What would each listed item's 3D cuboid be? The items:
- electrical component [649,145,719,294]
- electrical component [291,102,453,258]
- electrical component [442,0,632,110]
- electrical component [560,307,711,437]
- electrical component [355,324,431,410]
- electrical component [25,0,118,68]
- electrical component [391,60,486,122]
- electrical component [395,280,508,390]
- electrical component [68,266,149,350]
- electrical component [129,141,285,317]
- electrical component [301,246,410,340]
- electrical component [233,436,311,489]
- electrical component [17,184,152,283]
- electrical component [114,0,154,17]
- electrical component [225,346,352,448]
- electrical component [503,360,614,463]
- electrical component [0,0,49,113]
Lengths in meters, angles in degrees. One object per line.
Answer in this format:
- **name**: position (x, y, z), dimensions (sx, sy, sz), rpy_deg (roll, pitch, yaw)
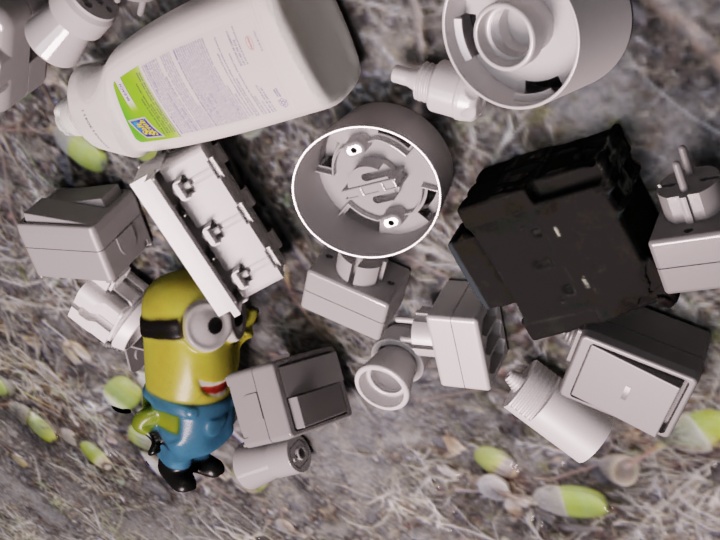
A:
- **electrical component**: position (0.201, -0.037, 0.642), dimensions (0.047, 0.065, 0.076), rpy_deg (-9, 120, 33)
- **electrical component**: position (0.011, -0.061, 0.727), dimensions (0.099, 0.064, 0.099), rpy_deg (15, 131, 18)
- **electrical component**: position (0.101, -0.144, 0.630), dimensions (0.099, 0.064, 0.099), rpy_deg (21, 128, 30)
- **electrical component**: position (0.180, 0.064, 0.735), dimensions (0.096, 0.061, 0.061), rpy_deg (22, 133, 12)
- **electrical component**: position (0.027, 0.074, 0.831), dimensions (0.045, 0.055, 0.045), rpy_deg (15, 131, 18)
- **electrical component**: position (-0.204, -0.177, 0.763), dimensions (0.055, 0.045, 0.045), rpy_deg (-36, 104, 32)
- **electrical component**: position (0.050, -0.117, 0.683), dimensions (0.061, 0.035, 0.035), rpy_deg (19, 132, 18)
- **electrical component**: position (0.063, 0.046, 0.796), dimensions (0.077, 0.047, 0.065), rpy_deg (3, 126, 26)
- **electrical component**: position (-0.209, 0.032, 0.926), dimensions (0.057, 0.058, 0.078), rpy_deg (38, 133, 1)
- **electrical component**: position (-0.110, -0.036, 0.809), dimensions (0.063, 0.078, 0.121), rpy_deg (-28, 112, 9)
- **electrical component**: position (0.000, 0.000, 0.793), dimensions (0.066, 0.047, 0.076), rpy_deg (23, 133, 11)
- **electrical component**: position (-0.077, 0.172, 0.976), dimensions (0.065, 0.044, 0.044), rpy_deg (-19, 114, 33)
- **electrical component**: position (-0.232, -0.033, 0.884), dimensions (0.096, 0.061, 0.061), rpy_deg (4, 126, 26)
- **electrical component**: position (-0.147, -0.205, 0.715), dimensions (0.077, 0.043, 0.079), rpy_deg (30, 134, 4)
- **electrical component**: position (-0.050, 0.100, 0.873), dimensions (0.061, 0.096, 0.061), rpy_deg (-18, 85, 37)
- **electrical component**: position (0.143, 0.102, 0.798), dimensions (0.081, 0.043, 0.043), rpy_deg (37, 134, -2)
- **electrical component**: position (-0.272, -0.169, 0.801), dimensions (0.054, 0.059, 0.095), rpy_deg (28, 133, 7)
